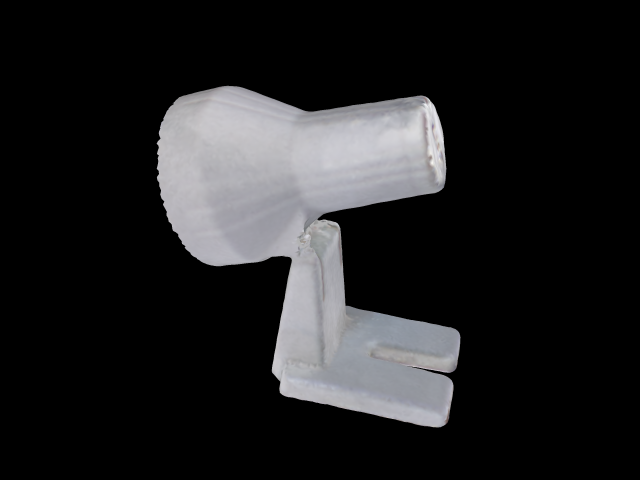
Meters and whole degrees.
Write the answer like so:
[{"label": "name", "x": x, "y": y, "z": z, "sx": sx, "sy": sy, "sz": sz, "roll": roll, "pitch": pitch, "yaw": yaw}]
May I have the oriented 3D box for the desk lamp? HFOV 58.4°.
[{"label": "desk lamp", "x": 0.004, "y": 0.001, "z": 0.400, "sx": 0.203, "sy": 0.214, "sz": 0.118, "roll": 8, "pitch": 32, "yaw": 14}]
